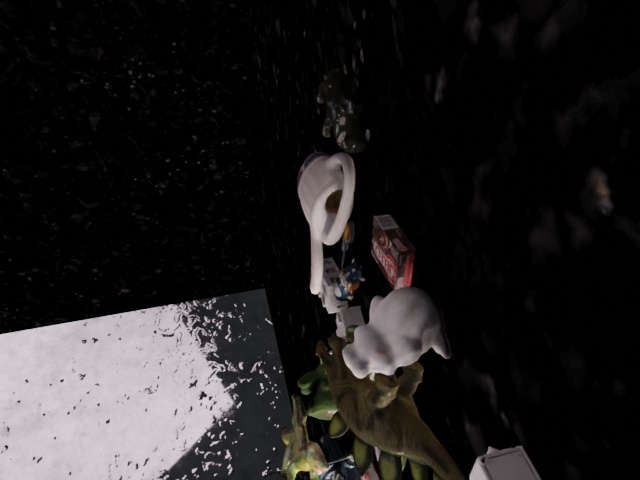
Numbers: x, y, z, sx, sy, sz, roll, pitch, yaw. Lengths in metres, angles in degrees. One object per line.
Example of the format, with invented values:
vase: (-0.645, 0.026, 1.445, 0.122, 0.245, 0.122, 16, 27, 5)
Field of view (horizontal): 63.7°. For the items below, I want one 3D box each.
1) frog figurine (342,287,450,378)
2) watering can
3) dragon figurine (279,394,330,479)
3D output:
frog figurine: (0.108, 0.140, 0.798, 0.140, 0.160, 0.120, -114, 20, -51)
watering can: (0.004, -0.062, 1.227, 0.229, 0.104, 0.340, -116, 37, -52)
dragon figurine: (-0.059, 0.570, 1.507, 0.413, 0.122, 0.241, -149, 62, -68)
